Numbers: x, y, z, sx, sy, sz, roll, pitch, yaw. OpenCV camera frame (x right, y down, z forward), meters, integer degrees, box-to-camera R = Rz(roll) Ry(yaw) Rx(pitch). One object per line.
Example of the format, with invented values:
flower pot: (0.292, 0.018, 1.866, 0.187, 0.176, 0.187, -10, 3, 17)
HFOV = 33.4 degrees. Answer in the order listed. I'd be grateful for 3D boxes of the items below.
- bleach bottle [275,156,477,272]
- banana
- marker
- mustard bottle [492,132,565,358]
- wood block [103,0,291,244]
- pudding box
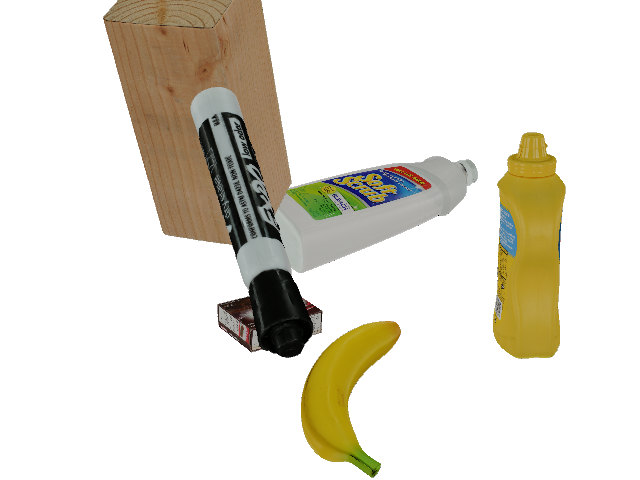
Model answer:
bleach bottle: (0.062, -0.046, 1.194, 0.250, 0.068, 0.103, -20, 43, -24)
banana: (0.022, 0.120, 0.866, 0.069, 0.037, 0.197, 21, 32, -2)
marker: (-0.025, -0.009, 0.379, 0.020, 0.121, 0.020, -12, -40, -10)
mustard bottle: (0.183, 0.000, 0.939, 0.058, 0.192, 0.096, -1, 18, 3)
wood block: (-0.090, -0.104, 0.843, 0.090, 0.206, 0.090, 8, 44, 18)
pudding box: (-0.067, 0.103, 1.415, 0.113, 0.039, 0.090, -15, 26, -31)
